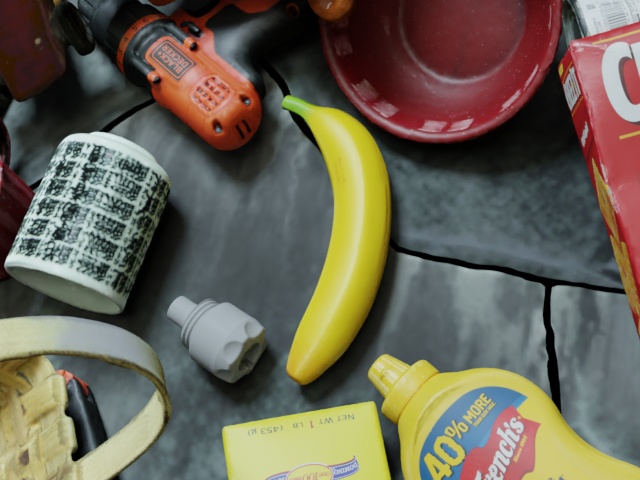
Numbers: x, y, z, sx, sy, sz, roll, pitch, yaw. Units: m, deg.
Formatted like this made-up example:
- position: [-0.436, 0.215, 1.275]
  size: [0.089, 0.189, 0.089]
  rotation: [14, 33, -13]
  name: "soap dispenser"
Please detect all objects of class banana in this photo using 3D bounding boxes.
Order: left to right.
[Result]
- position: [0.013, -0.006, 0.685]
  size: [0.070, 0.037, 0.198]
  rotation: [-9, 67, 20]
  name: "banana"

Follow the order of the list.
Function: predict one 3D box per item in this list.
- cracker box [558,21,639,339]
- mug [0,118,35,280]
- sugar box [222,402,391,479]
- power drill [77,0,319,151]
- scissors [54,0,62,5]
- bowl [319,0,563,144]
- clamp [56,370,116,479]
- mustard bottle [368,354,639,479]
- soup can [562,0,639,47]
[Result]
- position: [0.244, -0.028, 0.597]
  size: [0.164, 0.072, 0.214]
  rotation: [-15, 84, 6]
  name: "cracker box"
- position: [-0.236, -0.031, 0.720]
  size: [0.093, 0.081, 0.117]
  rotation: [4, 70, 13]
  name: "mug"
- position: [0.003, 0.183, 0.583]
  size: [0.093, 0.048, 0.176]
  rotation: [-10, 56, -2]
  name: "sugar box"
- position: [-0.062, -0.172, 0.754]
  size: [0.187, 0.057, 0.185]
  rotation: [-45, 64, -6]
  name: "power drill"
- position: [-0.245, -0.134, 0.798]
  size: [0.096, 0.016, 0.201]
  rotation: [32, 78, 23]
  name: "scissors"
- position: [0.083, -0.145, 0.690]
  size: [0.162, 0.055, 0.162]
  rotation: [7, 105, 26]
  name: "bowl"
- position: [-0.188, 0.183, 0.651]
  size: [0.165, 0.036, 0.210]
  rotation: [0, 67, 12]
  name: "clamp"
- position: [0.104, 0.129, 0.600]
  size: [0.192, 0.058, 0.096]
  rotation: [38, 89, 23]
  name: "mustard bottle"
- position: [0.212, -0.136, 0.675]
  size: [0.102, 0.068, 0.068]
  rotation: [-14, 67, 6]
  name: "soup can"
